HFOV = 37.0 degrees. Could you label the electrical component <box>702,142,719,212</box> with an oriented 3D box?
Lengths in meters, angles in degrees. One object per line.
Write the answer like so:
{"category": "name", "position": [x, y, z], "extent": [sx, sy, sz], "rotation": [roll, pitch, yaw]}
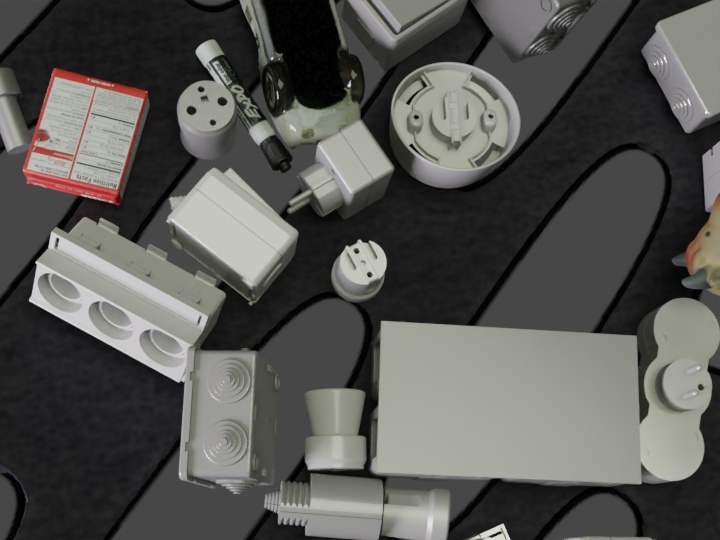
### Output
{"category": "electrical component", "position": [0.308, -0.075, 0.836], "extent": [0.050, 0.089, 0.055], "rotation": [3, 75, -6]}

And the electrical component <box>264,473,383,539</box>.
{"category": "electrical component", "position": [-0.027, 0.166, 0.758], "extent": [0.081, 0.043, 0.043], "rotation": [6, 75, -5]}

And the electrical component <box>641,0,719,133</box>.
{"category": "electrical component", "position": [0.291, -0.169, 0.881], "extent": [0.100, 0.048, 0.099], "rotation": [-23, 79, -12]}

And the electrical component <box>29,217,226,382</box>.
{"category": "electrical component", "position": [-0.163, 0.018, 0.767], "extent": [0.121, 0.078, 0.063], "rotation": [28, 45, 1]}

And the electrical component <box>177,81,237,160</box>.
{"category": "electrical component", "position": [-0.115, -0.113, 0.815], "extent": [0.045, 0.055, 0.045], "rotation": [2, 75, -6]}

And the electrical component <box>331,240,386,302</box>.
{"category": "electrical component", "position": [0.000, 0.000, 0.803], "extent": [0.040, 0.046, 0.040], "rotation": [2, 75, -6]}

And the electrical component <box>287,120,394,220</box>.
{"category": "electrical component", "position": [-0.022, -0.065, 0.808], "extent": [0.077, 0.065, 0.047], "rotation": [-32, 81, -13]}

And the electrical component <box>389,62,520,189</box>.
{"category": "electrical component", "position": [0.071, -0.112, 0.832], "extent": [0.099, 0.064, 0.099], "rotation": [2, 75, -6]}

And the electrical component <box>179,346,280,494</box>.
{"category": "electrical component", "position": [-0.087, 0.103, 0.740], "extent": [0.048, 0.099, 0.099], "rotation": [0, 75, 6]}

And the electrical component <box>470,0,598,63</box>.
{"category": "electrical component", "position": [0.133, -0.224, 0.852], "extent": [0.048, 0.099, 0.099], "rotation": [-28, 80, -26]}

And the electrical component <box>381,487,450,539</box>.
{"category": "electrical component", "position": [0.039, 0.174, 0.766], "extent": [0.046, 0.040, 0.040], "rotation": [6, 75, 1]}

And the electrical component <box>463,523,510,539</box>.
{"category": "electrical component", "position": [0.091, 0.247, 0.740], "extent": [0.079, 0.063, 0.121], "rotation": [-21, 79, -11]}

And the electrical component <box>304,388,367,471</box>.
{"category": "electrical component", "position": [-0.018, 0.115, 0.772], "extent": [0.045, 0.045, 0.055], "rotation": [1, 76, -6]}

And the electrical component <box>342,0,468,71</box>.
{"category": "electrical component", "position": [0.042, -0.217, 0.858], "extent": [0.096, 0.061, 0.061], "rotation": [-36, 82, -14]}

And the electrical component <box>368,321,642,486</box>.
{"category": "electrical component", "position": [0.102, 0.100, 0.781], "extent": [0.186, 0.060, 0.105], "rotation": [4, 75, -6]}

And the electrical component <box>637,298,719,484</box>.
{"category": "electrical component", "position": [0.234, 0.086, 0.793], "extent": [0.052, 0.073, 0.138], "rotation": [14, 74, -3]}

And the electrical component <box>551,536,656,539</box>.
{"category": "electrical component", "position": [0.165, 0.215, 0.739], "extent": [0.061, 0.096, 0.061], "rotation": [2, 75, -4]}

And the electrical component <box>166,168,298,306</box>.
{"category": "electrical component", "position": [-0.096, -0.031, 0.792], "extent": [0.096, 0.061, 0.061], "rotation": [38, 74, 4]}
